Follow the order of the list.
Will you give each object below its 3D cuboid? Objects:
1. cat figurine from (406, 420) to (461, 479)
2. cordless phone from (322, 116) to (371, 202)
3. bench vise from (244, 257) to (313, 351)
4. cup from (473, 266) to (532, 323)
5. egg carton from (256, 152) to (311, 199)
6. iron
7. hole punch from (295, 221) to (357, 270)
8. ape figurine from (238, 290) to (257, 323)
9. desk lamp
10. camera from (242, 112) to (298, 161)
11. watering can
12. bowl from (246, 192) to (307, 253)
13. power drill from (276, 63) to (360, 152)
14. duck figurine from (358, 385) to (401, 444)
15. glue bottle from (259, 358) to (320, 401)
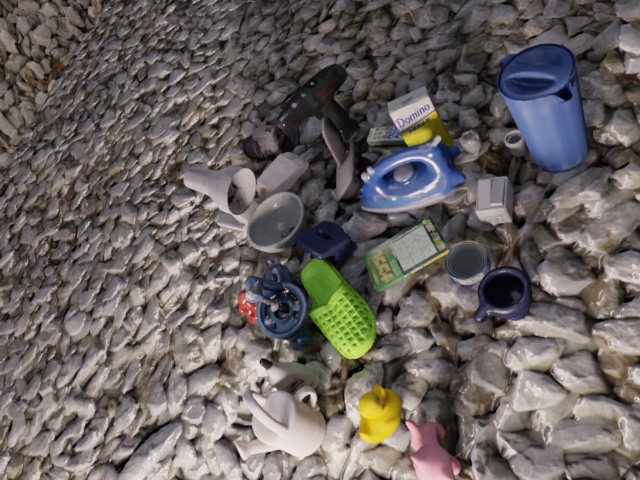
[{"bbox_3d":[0.178,0.353,0.942,0.067,0.118,0.127,-35,47,9],"label":"cat figurine"},{"bbox_3d":[0.044,-0.191,1.356,0.094,0.186,0.147,-18,52,23],"label":"cordless phone"},{"bbox_3d":[-0.107,0.119,1.223,0.121,0.220,0.206,-41,46,4],"label":"bench vise"},{"bbox_3d":[0.328,0.116,1.018,0.118,0.095,0.091,-45,46,-1],"label":"cup"},{"bbox_3d":[-0.097,-0.161,1.511,0.150,0.070,0.107,-50,46,-5],"label":"egg carton"},{"bbox_3d":[0.180,-0.145,1.263,0.257,0.142,0.118,-20,51,22],"label":"iron"},{"bbox_3d":[0.012,0.005,1.310,0.101,0.091,0.108,-51,47,-6],"label":"hole punch"},{"bbox_3d":[-0.159,0.146,1.328,0.077,0.092,0.076,18,72,41],"label":"ape figurine"},{"bbox_3d":[-0.237,-0.111,1.471,0.202,0.214,0.118,10,67,38],"label":"desk lamp"},{"bbox_3d":[-0.150,-0.287,1.611,0.136,0.101,0.143,-3,59,33],"label":"camera"},{"bbox_3d":[-0.082,0.342,1.072,0.100,0.195,0.173,15,70,40],"label":"watering can"},{"bbox_3d":[-0.095,-0.032,1.418,0.167,0.075,0.167,-17,52,24],"label":"bowl"},{"bbox_3d":[0.009,-0.317,1.449,0.075,0.209,0.230,23,75,42],"label":"power drill"},{"bbox_3d":[0.097,0.313,1.045,0.077,0.086,0.105,16,70,40],"label":"duck figurine"},{"bbox_3d":[-0.069,0.269,1.128,0.078,0.174,0.037,-49,46,-4],"label":"glue bottle"}]
